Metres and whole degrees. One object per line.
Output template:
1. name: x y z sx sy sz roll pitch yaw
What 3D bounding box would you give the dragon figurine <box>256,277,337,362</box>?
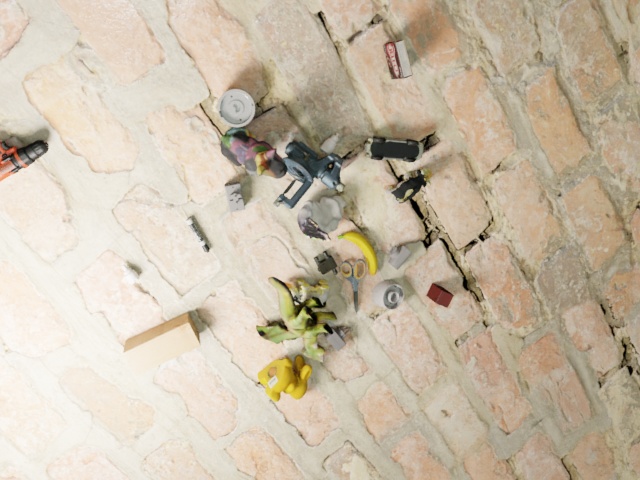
1. dragon figurine: -0.098 0.268 1.637 0.240 0.125 0.405 -32 -58 23

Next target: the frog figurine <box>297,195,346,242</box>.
1. frog figurine: 0.005 -0.082 1.638 0.136 0.163 0.121 36 -34 -15
